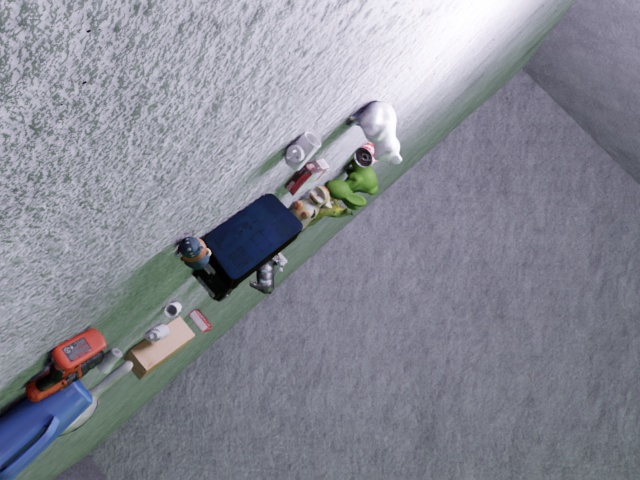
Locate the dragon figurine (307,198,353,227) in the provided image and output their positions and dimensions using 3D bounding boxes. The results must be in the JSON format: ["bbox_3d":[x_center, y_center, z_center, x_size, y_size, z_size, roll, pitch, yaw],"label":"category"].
[{"bbox_3d":[0.006,-0.101,2.011,0.243,0.123,0.407,-24,172,0],"label":"dragon figurine"}]

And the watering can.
[{"bbox_3d":[-0.653,0.442,1.395,0.351,0.104,0.221,-31,171,-18],"label":"watering can"}]

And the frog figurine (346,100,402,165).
[{"bbox_3d":[0.160,-0.267,1.293,0.122,0.160,0.137,-44,173,9],"label":"frog figurine"}]
